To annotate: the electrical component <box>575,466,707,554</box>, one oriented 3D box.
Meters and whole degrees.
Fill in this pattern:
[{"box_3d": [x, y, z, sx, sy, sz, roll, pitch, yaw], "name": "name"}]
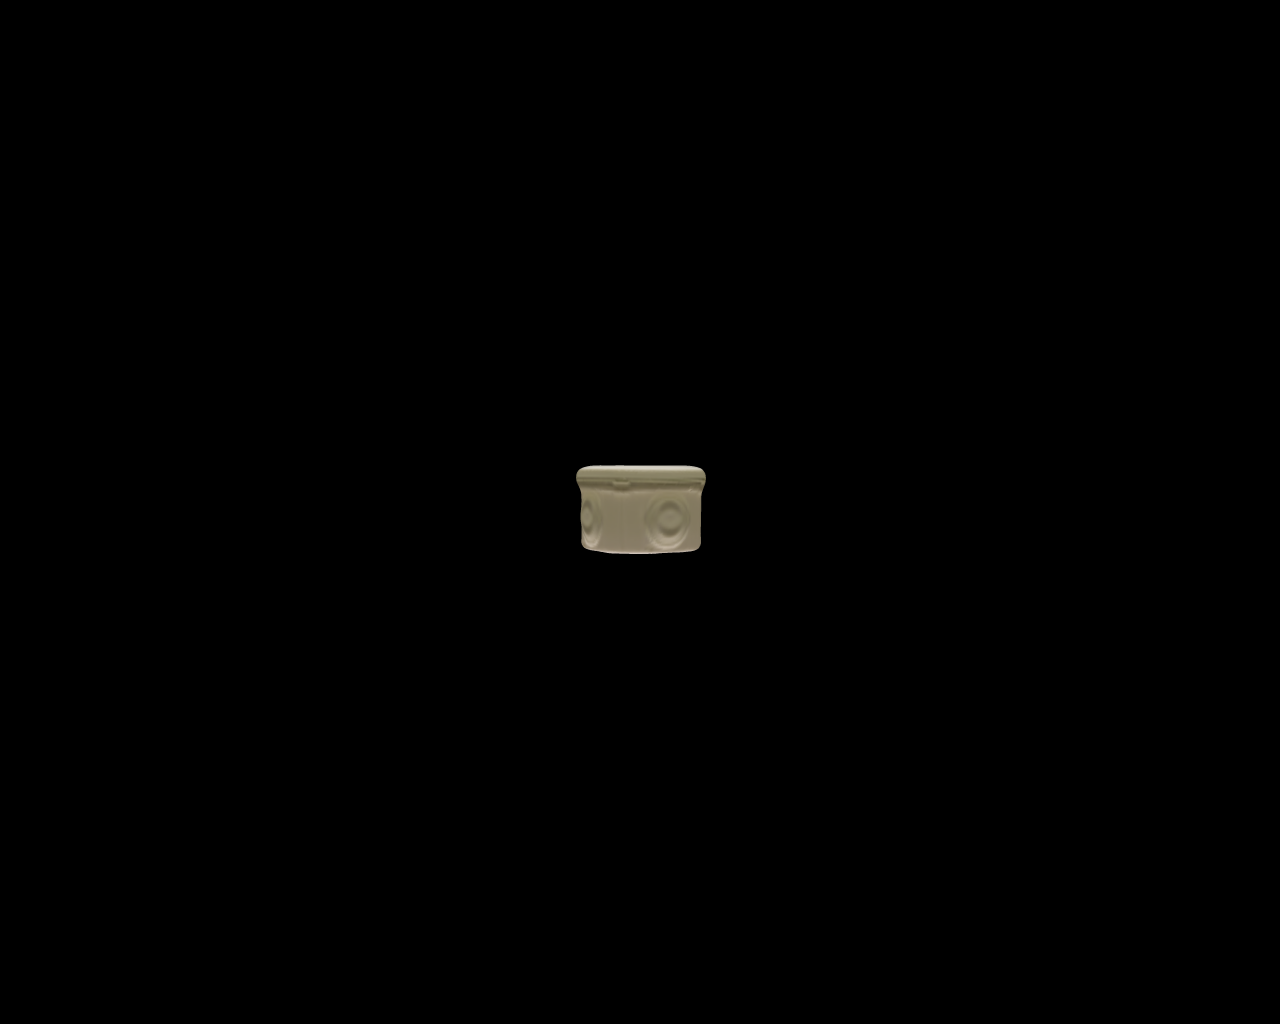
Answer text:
[{"box_3d": [0.001, -0.003, 0.650, 0.080, 0.051, 0.080, 0, 3, 0], "name": "electrical component"}]
